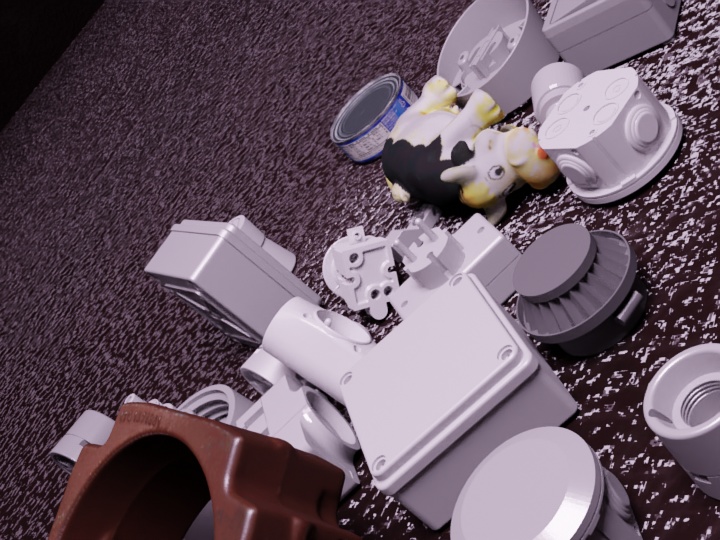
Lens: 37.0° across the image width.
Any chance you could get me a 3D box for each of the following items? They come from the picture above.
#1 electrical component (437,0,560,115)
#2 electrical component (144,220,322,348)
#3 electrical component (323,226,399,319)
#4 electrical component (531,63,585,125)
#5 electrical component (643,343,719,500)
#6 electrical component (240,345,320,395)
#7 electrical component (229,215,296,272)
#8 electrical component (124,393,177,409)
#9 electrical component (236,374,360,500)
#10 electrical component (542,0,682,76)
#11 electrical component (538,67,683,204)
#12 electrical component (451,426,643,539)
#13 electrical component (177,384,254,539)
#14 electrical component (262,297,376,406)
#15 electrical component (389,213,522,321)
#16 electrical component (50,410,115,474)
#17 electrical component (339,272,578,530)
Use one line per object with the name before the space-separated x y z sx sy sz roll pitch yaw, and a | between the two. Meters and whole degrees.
electrical component | 0.108 -0.170 0.859 0.099 0.064 0.099 -35 28 22
electrical component | -0.102 0.013 0.864 0.056 0.109 0.109 -56 28 -15
electrical component | 0.000 0.000 0.793 0.048 0.066 0.055 -15 12 -15
electrical component | 0.143 -0.114 0.756 0.040 0.040 0.078 -33 29 26
electrical component | 0.158 0.065 0.471 0.055 0.047 0.055 -35 28 22
electrical component | -0.050 0.069 0.769 0.047 0.055 0.055 -52 26 -19
electrical component | -0.094 -0.016 0.942 0.044 0.065 0.044 -35 28 22
electrical component | -0.160 0.120 0.853 0.035 0.061 0.035 -35 28 22
electrical component | -0.038 0.113 0.692 0.056 0.050 0.089 -44 26 8
electrical component | 0.177 -0.189 0.787 0.096 0.061 0.061 -20 36 42
electrical component | 0.158 -0.085 0.681 0.080 0.051 0.080 -35 28 22
electrical component | 0.086 0.118 0.500 0.080 0.051 0.080 -35 28 22
electrical component | -0.112 0.132 0.765 0.108 0.060 0.108 -35 28 22
electrical component | -0.015 0.054 0.726 0.044 0.077 0.079 -61 -16 14
electrical component | 0.053 -0.002 0.690 0.083 0.076 0.047 -44 26 5
electrical component | -0.227 0.152 0.917 0.055 0.055 0.047 -10 40 51
electrical component | 0.051 0.071 0.612 0.109 0.056 0.108 -42 26 8
